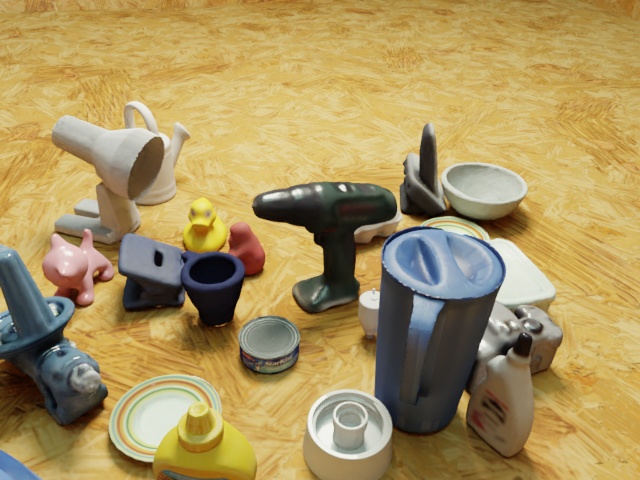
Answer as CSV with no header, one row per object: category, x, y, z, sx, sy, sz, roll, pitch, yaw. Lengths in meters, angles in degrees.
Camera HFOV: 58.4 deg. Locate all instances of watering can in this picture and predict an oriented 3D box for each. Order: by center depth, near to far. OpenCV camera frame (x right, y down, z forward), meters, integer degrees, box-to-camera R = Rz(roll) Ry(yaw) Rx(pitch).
watering can,-0.336,-0.179,1.117,0.100,0.194,0.173,15,36,17

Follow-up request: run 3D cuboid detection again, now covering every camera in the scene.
camera,0.241,0.122,0.801,0.143,0.101,0.136,-12,37,-21

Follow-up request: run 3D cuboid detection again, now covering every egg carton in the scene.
egg carton,0.069,-0.041,1.055,0.151,0.069,0.107,-17,39,-27

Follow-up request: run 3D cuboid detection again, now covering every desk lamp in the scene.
desk lamp,-0.369,-0.104,0.988,0.203,0.214,0.118,11,35,12

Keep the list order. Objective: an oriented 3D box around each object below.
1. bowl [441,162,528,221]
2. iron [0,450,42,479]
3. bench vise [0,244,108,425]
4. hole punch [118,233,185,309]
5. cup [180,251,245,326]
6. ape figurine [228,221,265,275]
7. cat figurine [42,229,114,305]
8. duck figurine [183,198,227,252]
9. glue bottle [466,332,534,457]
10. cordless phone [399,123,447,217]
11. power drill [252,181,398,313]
bowl,0.318,-0.086,1.134,0.167,0.075,0.167,2,34,-1
iron,-0.278,0.262,0.524,0.257,0.141,0.119,19,38,23
bench vise,-0.332,0.099,0.690,0.207,0.220,0.122,13,36,15
hole punch,-0.258,0.043,0.891,0.101,0.091,0.108,-4,35,-10
cup,-0.165,0.073,0.850,0.117,0.095,0.092,29,42,33
ape figurine,-0.128,0.009,0.948,0.076,0.092,0.078,20,38,24
cat figurine,-0.374,0.035,0.871,0.067,0.118,0.128,6,35,5
duck figurine,-0.205,-0.034,1.011,0.077,0.086,0.104,1,34,-2
glue bottle,0.218,0.171,0.664,0.037,0.173,0.077,-23,42,-32
cordless phone,0.211,-0.153,1.126,0.094,0.185,0.147,2,34,-1
power drill,0.008,0.003,0.863,0.230,0.208,0.075,-16,38,-25
